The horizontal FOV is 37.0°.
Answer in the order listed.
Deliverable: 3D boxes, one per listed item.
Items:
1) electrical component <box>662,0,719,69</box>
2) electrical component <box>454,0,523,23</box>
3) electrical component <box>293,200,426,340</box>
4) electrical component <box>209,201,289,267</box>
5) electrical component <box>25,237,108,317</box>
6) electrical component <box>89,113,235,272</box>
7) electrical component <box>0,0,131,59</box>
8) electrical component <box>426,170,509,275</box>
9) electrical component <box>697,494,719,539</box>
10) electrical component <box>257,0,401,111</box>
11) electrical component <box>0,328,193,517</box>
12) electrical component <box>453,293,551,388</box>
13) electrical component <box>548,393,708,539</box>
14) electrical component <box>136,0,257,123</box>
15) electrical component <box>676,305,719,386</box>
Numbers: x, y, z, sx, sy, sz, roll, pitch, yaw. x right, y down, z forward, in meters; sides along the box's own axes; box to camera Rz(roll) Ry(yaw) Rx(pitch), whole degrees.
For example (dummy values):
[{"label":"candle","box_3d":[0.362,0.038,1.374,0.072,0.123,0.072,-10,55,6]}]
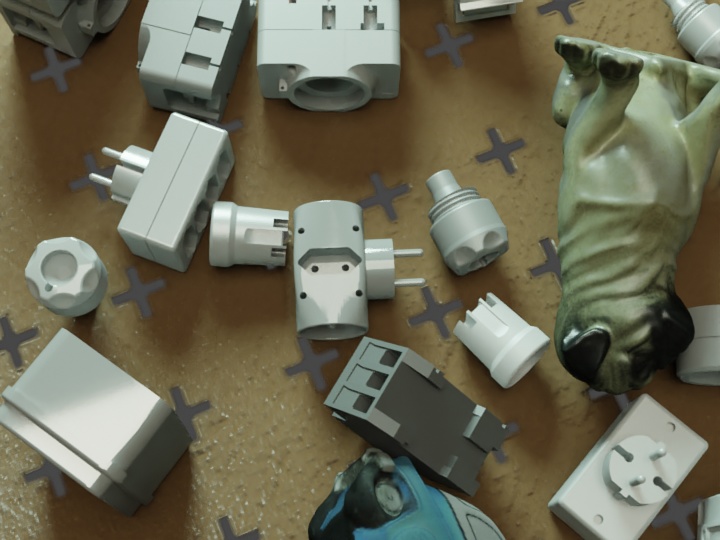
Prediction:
[{"label":"electrical component","box_3d":[0.223,-0.163,0.711,0.035,0.035,0.061,-36,75,-10]},{"label":"electrical component","box_3d":[0.079,-0.208,0.703,0.042,0.081,0.063,-10,45,-5]},{"label":"electrical component","box_3d":[0.000,0.000,0.655,0.079,0.043,0.077,-2,74,-1]},{"label":"electrical component","box_3d":[-0.068,-0.021,0.664,0.046,0.040,0.040,4,73,-4]},{"label":"electrical component","box_3d":[-0.172,0.007,0.642,0.043,0.062,0.043,0,73,0]},{"label":"electrical component","box_3d":[-0.130,-0.054,0.668,0.076,0.047,0.083,20,74,5]},{"label":"electrical component","box_3d":[-0.167,-0.242,0.694,0.060,0.105,0.186,24,75,6]},{"label":"electrical component","box_3d":[0.062,-0.032,0.666,0.043,0.043,0.062,-25,73,-8]},{"label":"electrical component","box_3d":[0.218,0.174,0.572,0.056,0.108,0.108,7,73,4]},{"label":"electrical component","box_3d":[-0.020,-0.138,0.693,0.089,0.050,0.055,0,73,-1]},{"label":"electrical component","box_3d":[-0.144,0.088,0.592,0.078,0.113,0.057,34,73,9]},{"label":"electrical component","box_3d":[0.085,0.042,0.647,0.040,0.040,0.046,-43,72,-12]},{"label":"electrical component","box_3d":[0.155,0.114,0.606,0.047,0.075,0.083,40,77,10]},{"label":"electrical component","box_3d":[-0.107,-0.149,0.695,0.056,0.050,0.089,14,74,3]},{"label":"electrical component","box_3d":[0.259,0.031,0.644,0.138,0.052,0.073,3,73,0]}]
